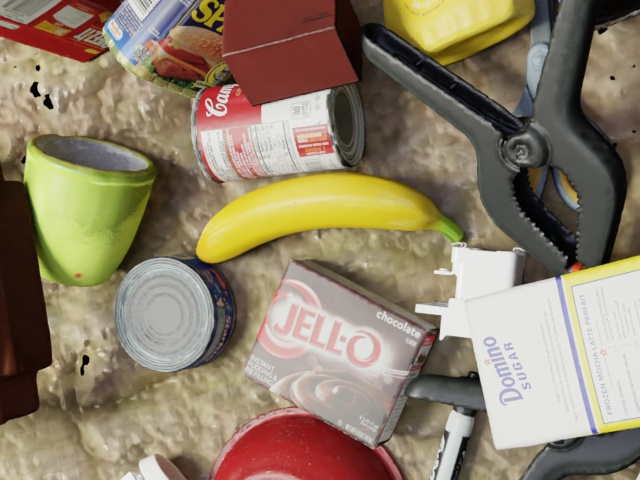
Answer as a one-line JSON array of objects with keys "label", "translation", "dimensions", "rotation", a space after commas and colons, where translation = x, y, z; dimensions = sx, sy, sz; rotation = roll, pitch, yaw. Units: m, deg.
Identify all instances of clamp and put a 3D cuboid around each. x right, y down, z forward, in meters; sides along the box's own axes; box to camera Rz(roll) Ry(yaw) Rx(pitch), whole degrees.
[{"label": "clamp", "translation": [0.141, 0.109, 0.672], "dimensions": [0.171, 0.039, 0.120], "rotation": [-32, 86, 6]}, {"label": "clamp", "translation": [0.131, -0.067, 0.633], "dimensions": [0.165, 0.036, 0.210], "rotation": [-22, 103, 44]}]

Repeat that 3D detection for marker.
[{"label": "marker", "translation": [0.087, 0.146, 0.713], "dimensions": [0.020, 0.020, 0.121], "rotation": [18, 97, 20]}]

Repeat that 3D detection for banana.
[{"label": "banana", "translation": [-0.006, -0.014, 0.724], "dimensions": [0.198, 0.037, 0.069], "rotation": [-3, 127, 23]}]

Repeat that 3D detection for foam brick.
[{"label": "foam brick", "translation": [-0.017, -0.127, 0.681], "dimensions": [0.078, 0.051, 0.053], "rotation": [-10, 53, 16]}]

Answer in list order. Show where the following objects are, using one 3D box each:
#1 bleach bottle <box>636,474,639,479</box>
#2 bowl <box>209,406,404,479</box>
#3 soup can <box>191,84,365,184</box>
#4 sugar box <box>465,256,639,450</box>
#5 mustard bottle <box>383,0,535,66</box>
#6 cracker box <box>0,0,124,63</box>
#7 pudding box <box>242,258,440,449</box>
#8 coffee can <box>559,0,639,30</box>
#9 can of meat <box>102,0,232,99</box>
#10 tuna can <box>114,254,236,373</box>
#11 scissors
[{"label": "bleach bottle", "translation": [0.203, 0.198, 0.593], "dimensions": [0.103, 0.068, 0.250], "rotation": [28, 76, 18]}, {"label": "bowl", "translation": [-0.019, 0.199, 0.737], "dimensions": [0.162, 0.055, 0.162], "rotation": [0, 91, 22]}, {"label": "soup can", "translation": [-0.028, -0.077, 0.728], "dimensions": [0.102, 0.068, 0.068], "rotation": [-5, 89, 21]}, {"label": "sugar box", "translation": [0.174, 0.058, 0.596], "dimensions": [0.177, 0.048, 0.093], "rotation": [-17, 78, 37]}, {"label": "mustard bottle", "translation": [0.068, -0.214, 0.691], "dimensions": [0.096, 0.058, 0.191], "rotation": [-22, 81, 42]}, {"label": "cracker box", "translation": [-0.224, -0.243, 0.751], "dimensions": [0.072, 0.164, 0.214], "rotation": [-27, 82, 17]}, {"label": "pudding box", "translation": [0.013, 0.075, 0.730], "dimensions": [0.114, 0.039, 0.090], "rotation": [26, 100, 19]}, {"label": "coffee can", "translation": [0.166, -0.210, 0.632], "dimensions": [0.103, 0.102, 0.140], "rotation": [-26, 82, 20]}, {"label": "can of meat", "translation": [-0.087, -0.149, 0.732], "dimensions": [0.084, 0.101, 0.057], "rotation": [-45, 61, 19]}, {"label": "tuna can", "translation": [-0.107, 0.053, 0.780], "dimensions": [0.086, 0.033, 0.086], "rotation": [0, 91, 21]}, {"label": "scissors", "translation": [0.159, -0.104, 0.683], "dimensions": [0.096, 0.016, 0.202], "rotation": [17, 97, 19]}]
